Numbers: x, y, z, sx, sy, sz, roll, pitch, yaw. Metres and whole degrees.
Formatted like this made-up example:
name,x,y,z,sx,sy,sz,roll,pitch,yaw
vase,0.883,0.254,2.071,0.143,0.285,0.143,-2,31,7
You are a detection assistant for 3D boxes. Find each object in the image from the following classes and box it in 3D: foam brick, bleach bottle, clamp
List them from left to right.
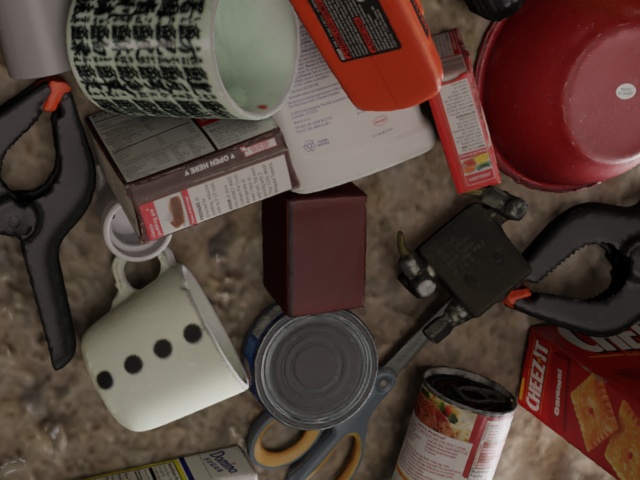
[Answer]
name,x,y,z,sx,sy,sz,roll,pitch,yaw
clamp,-0.184,-0.012,0.598,0.120,0.039,0.171,7,101,-29
bleach bottle,-0.011,-0.158,0.597,0.102,0.068,0.251,-21,114,-12
foam brick,-0.004,0.001,0.665,0.051,0.053,0.078,-8,113,-19
clamp,0.224,0.003,0.751,0.210,0.036,0.164,-8,90,-8

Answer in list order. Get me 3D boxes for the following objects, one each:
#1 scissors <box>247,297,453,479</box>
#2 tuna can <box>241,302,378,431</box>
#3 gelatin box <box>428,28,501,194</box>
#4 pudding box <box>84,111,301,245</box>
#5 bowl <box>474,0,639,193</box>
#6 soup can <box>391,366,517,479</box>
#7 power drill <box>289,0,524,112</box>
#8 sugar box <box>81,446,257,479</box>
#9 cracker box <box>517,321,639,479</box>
name,x,y,z,sx,sy,sz,roll,pitch,yaw
scissors,0.023,0.096,0.732,0.096,0.016,0.202,26,98,-27
tuna can,-0.006,0.080,0.694,0.086,0.034,0.086,-2,98,-15
gelatin box,0.084,-0.080,0.647,0.030,0.089,0.073,-15,116,10
pudding box,-0.073,-0.049,0.585,0.090,0.114,0.039,-22,120,-12
bowl,0.183,-0.101,0.698,0.162,0.055,0.162,-7,112,-19
soup can,0.091,0.149,0.749,0.068,0.069,0.102,8,107,-24
power drill,0.052,-0.155,0.572,0.184,0.057,0.187,54,40,-33
sugar box,-0.128,0.199,0.696,0.176,0.048,0.093,-9,113,-22
cracker box,0.261,0.118,0.721,0.164,0.214,0.072,-1,107,-21
